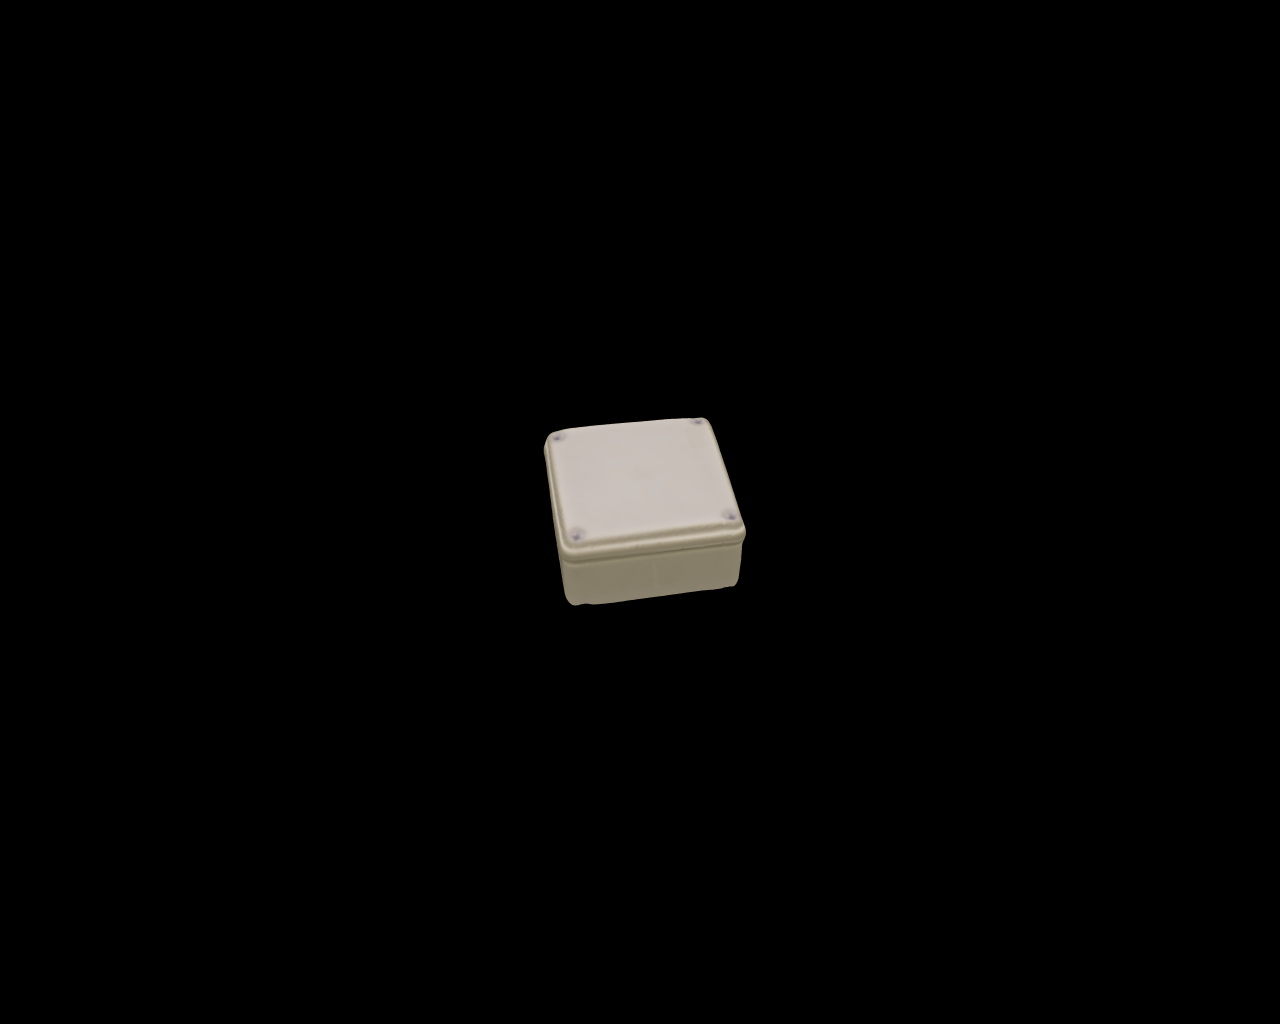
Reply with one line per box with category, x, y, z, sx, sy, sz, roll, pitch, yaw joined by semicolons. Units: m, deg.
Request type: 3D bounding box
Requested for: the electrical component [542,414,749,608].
electrical component;0.001;-0.003;0.650;0.109;0.056;0.109;-6;43;-7
